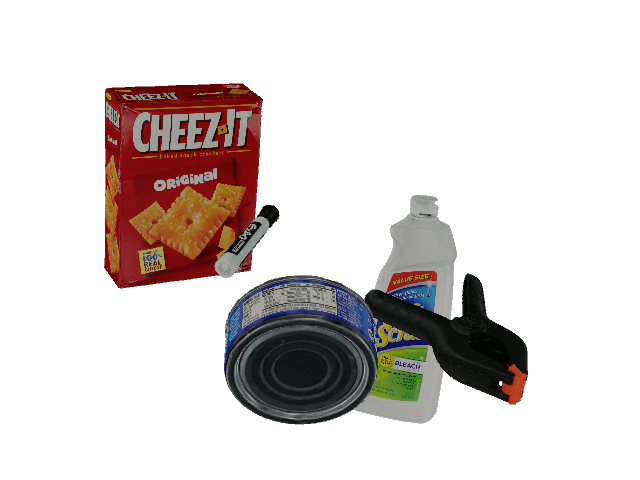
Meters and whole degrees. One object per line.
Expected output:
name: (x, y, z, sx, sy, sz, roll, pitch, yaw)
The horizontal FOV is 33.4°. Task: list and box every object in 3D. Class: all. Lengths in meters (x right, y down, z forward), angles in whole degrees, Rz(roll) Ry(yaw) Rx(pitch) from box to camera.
cracker box: (-0.154, -0.062, 1.193, 0.164, 0.214, 0.072, -6, 25, -26)
marker: (-0.066, -0.002, 0.997, 0.020, 0.020, 0.121, 0, 27, 21)
tuna can: (-0.011, 0.062, 0.590, 0.086, 0.086, 0.033, 0, 39, -2)
clamp: (0.131, 0.079, 0.932, 0.120, 0.039, 0.172, -19, 40, -29)
bleach bottle: (0.096, 0.073, 1.196, 0.103, 0.251, 0.068, 9, 14, 17)
